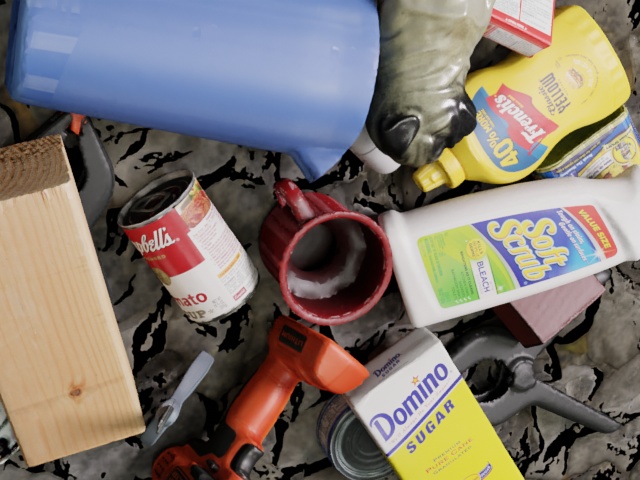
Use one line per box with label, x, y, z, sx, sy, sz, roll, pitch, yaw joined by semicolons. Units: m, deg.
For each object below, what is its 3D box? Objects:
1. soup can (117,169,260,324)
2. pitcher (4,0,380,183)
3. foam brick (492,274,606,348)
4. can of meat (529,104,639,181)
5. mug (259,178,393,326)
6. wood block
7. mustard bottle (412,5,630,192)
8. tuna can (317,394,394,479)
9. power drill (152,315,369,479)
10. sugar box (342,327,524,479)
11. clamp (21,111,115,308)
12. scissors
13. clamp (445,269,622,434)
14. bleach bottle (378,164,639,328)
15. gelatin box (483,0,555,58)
soup can;-0.099;0.006;0.818;0.068;0.069;0.102;-35;117;-6
pitcher;-0.089;-0.144;0.745;0.242;0.149;0.145;6;128;-19
foam brick;0.199;0.050;0.933;0.078;0.053;0.051;-38;86;-12
can of meat;0.236;-0.060;0.927;0.102;0.057;0.084;-36;115;-5
mug;-0.006;0.001;0.844;0.093;0.082;0.117;-34;116;-6
wood block;-0.195;0.044;0.749;0.090;0.090;0.206;-16;120;-11
mustard bottle;0.156;-0.103;0.880;0.191;0.058;0.096;-37;108;-5
tuna can;0.042;0.170;0.948;0.086;0.034;0.086;-7;111;-18
power drill;-0.046;0.156;0.838;0.057;0.185;0.187;44;80;-28
sugar box;0.098;0.168;0.922;0.093;0.048;0.176;-36;118;-6
clamp;-0.190;-0.015;0.795;0.120;0.039;0.171;17;108;-30
scissors;-0.104;0.115;0.801;0.016;0.202;0.096;35;69;-2
clamp;0.184;0.108;0.977;0.209;0.036;0.164;-4;100;-15
bleach bottle;0.181;-0.010;0.876;0.251;0.068;0.102;-18;105;5
gelatin box;0.148;-0.198;0.839;0.073;0.030;0.089;19;66;-25
